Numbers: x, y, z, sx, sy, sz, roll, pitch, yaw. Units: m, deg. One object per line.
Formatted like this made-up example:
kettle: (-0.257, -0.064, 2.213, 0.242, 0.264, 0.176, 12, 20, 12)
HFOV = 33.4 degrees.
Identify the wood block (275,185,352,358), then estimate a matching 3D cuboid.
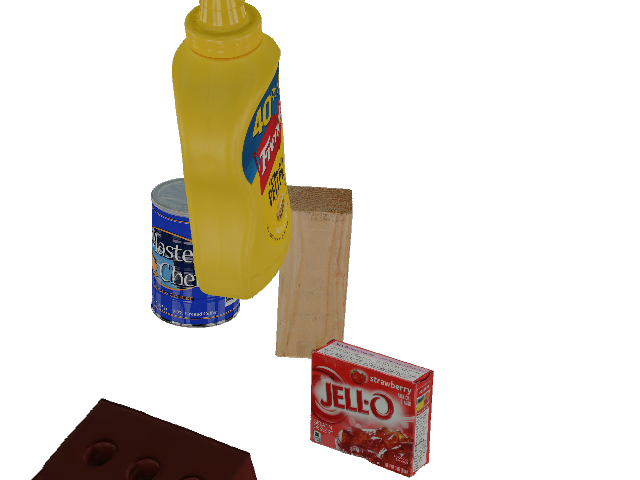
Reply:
wood block: (-0.009, 0.041, 1.388, 0.090, 0.206, 0.091, 3, 23, -1)

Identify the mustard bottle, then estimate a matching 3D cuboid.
mustard bottle: (-0.050, -0.063, 0.615, 0.058, 0.192, 0.096, 9, 44, 11)

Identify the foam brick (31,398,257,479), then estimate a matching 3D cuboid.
foam brick: (-0.070, 0.112, 0.446, 0.078, 0.051, 0.053, 15, 42, 23)

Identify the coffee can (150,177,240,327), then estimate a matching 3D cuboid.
coffee can: (-0.138, 0.012, 1.196, 0.103, 0.140, 0.103, 3, 25, -2)

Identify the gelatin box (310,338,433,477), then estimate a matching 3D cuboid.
gelatin box: (0.034, 0.117, 0.754, 0.089, 0.073, 0.030, 14, 23, 33)
